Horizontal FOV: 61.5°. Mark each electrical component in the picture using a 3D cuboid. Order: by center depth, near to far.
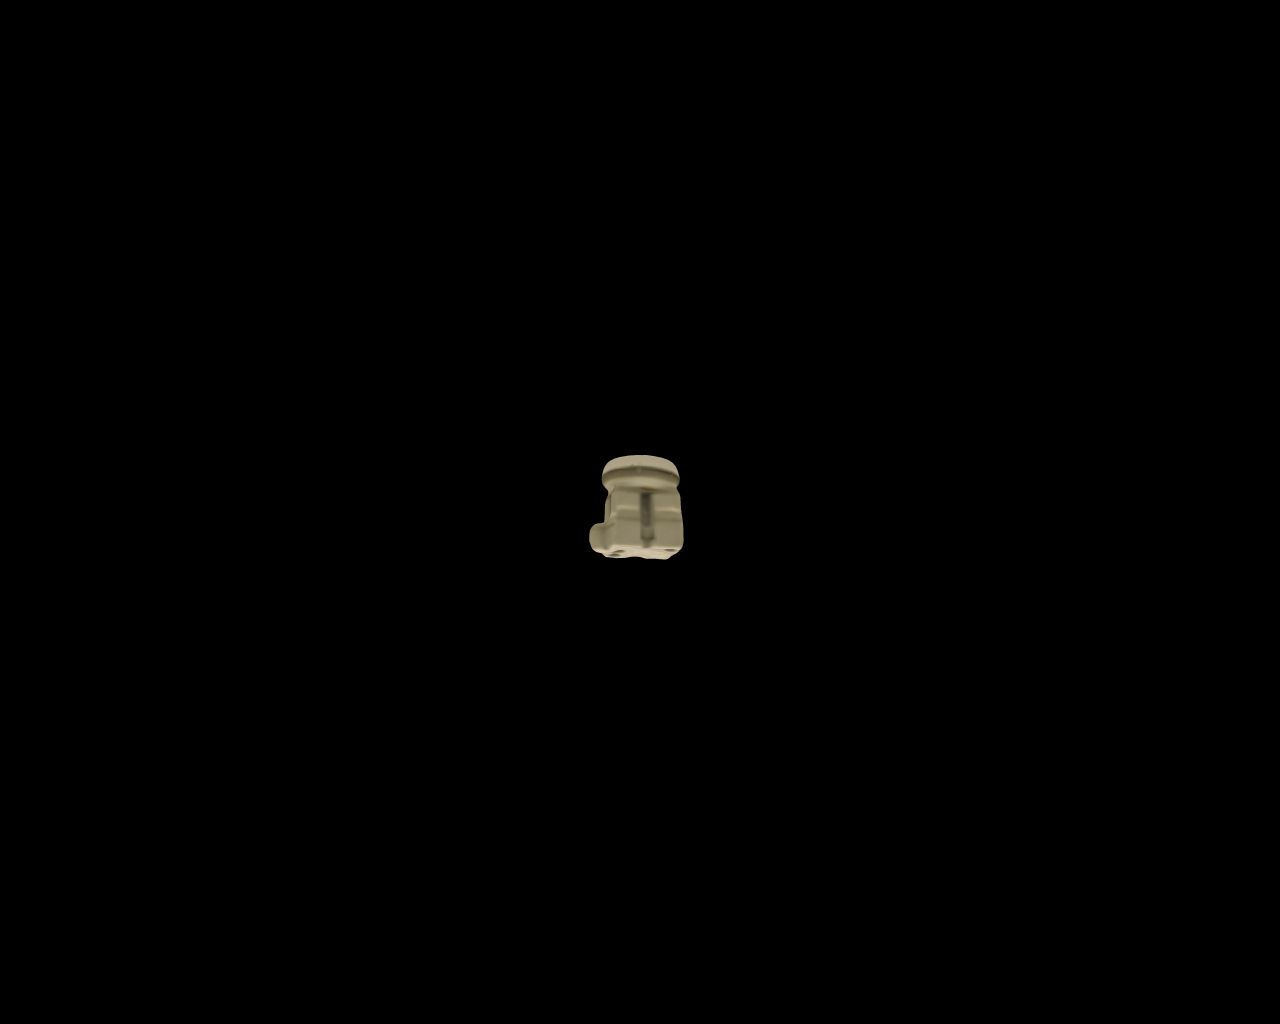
[{"bbox_3d":[0.001,-0.003,0.650,0.066,0.055,0.048,4,-15,-14],"label":"electrical component"}]
